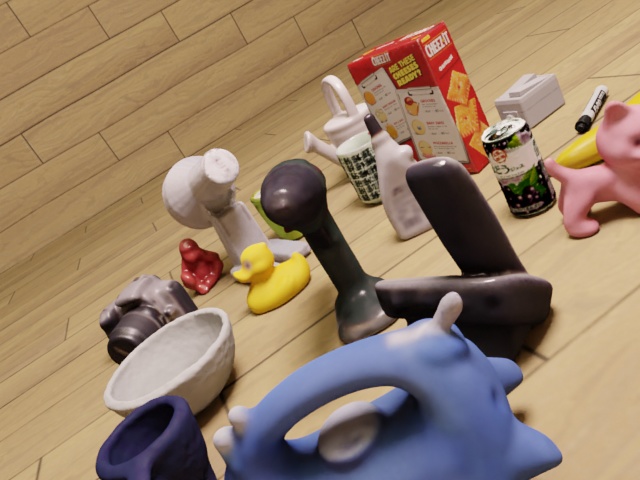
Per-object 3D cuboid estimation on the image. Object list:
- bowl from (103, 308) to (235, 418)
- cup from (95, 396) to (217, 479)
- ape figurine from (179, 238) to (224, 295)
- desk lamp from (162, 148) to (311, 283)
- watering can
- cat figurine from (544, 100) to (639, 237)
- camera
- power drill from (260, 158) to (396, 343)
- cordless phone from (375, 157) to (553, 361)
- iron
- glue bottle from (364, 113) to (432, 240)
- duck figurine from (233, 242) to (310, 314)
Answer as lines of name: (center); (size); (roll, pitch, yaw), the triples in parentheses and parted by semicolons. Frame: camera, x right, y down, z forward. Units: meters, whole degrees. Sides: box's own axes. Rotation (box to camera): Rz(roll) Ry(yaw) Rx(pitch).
bowl: (-0.162, 0.160, 0.673); (0.167, 0.075, 0.167); (-26, 21, 11)
cup: (-0.131, 0.206, 0.499); (0.092, 0.095, 0.117); (-32, 21, -4)
ape figurine: (-0.214, 0.039, 0.994); (0.078, 0.092, 0.076); (-33, 21, -6)
desk lamp: (-0.145, -0.045, 0.922); (0.118, 0.214, 0.202); (-42, 24, -27)
watering can: (0.052, -0.211, 1.064); (0.173, 0.194, 0.100); (-42, 24, -27)
cat figurine: (0.286, -0.081, 0.561); (0.127, 0.118, 0.067); (-23, 22, 20)
camera: (-0.283, 0.127, 0.874); (0.143, 0.101, 0.137); (-22, 22, 22)
power drill: (0.006, 0.002, 0.619); (0.075, 0.209, 0.229); (-28, 21, 6)
cordless phone: (0.103, 0.012, 0.499); (0.147, 0.185, 0.094); (-9, 30, 44)
iron: (0.015, 0.137, 0.393); (0.258, 0.142, 0.118); (-26, 21, 11)
glue bottle: (0.101, -0.088, 0.745); (0.078, 0.173, 0.037); (-26, 21, 11)
duck figurine: (-0.072, 0.042, 0.806); (0.104, 0.086, 0.077); (-32, 21, -5)
